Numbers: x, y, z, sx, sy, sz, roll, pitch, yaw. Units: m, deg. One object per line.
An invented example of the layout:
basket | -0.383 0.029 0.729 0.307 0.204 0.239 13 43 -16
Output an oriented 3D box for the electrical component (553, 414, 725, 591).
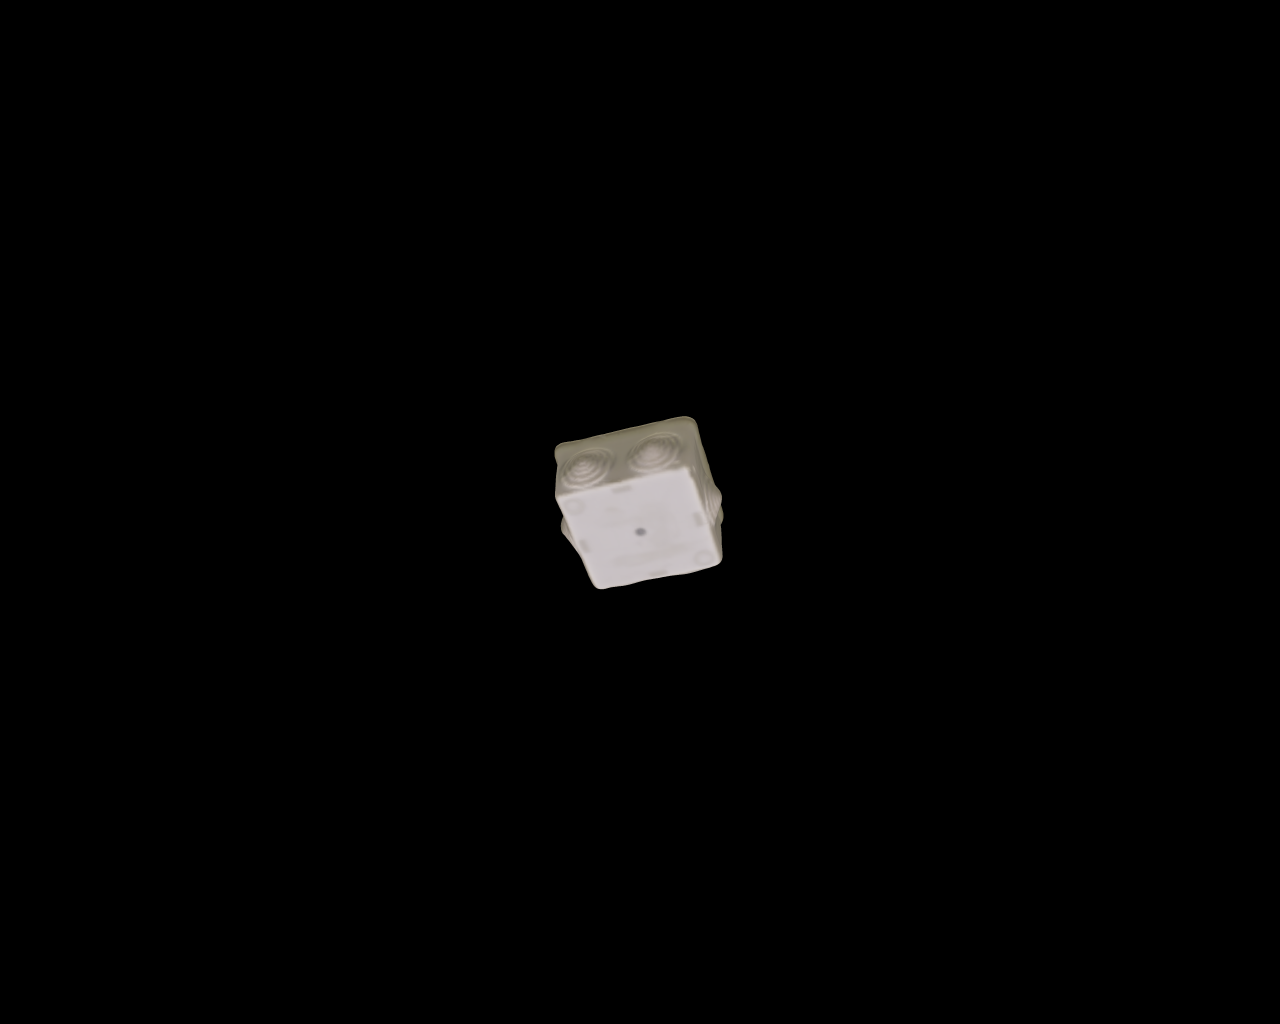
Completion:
electrical component | 0.001 -0.003 0.650 0.100 0.099 0.048 -12 40 10
